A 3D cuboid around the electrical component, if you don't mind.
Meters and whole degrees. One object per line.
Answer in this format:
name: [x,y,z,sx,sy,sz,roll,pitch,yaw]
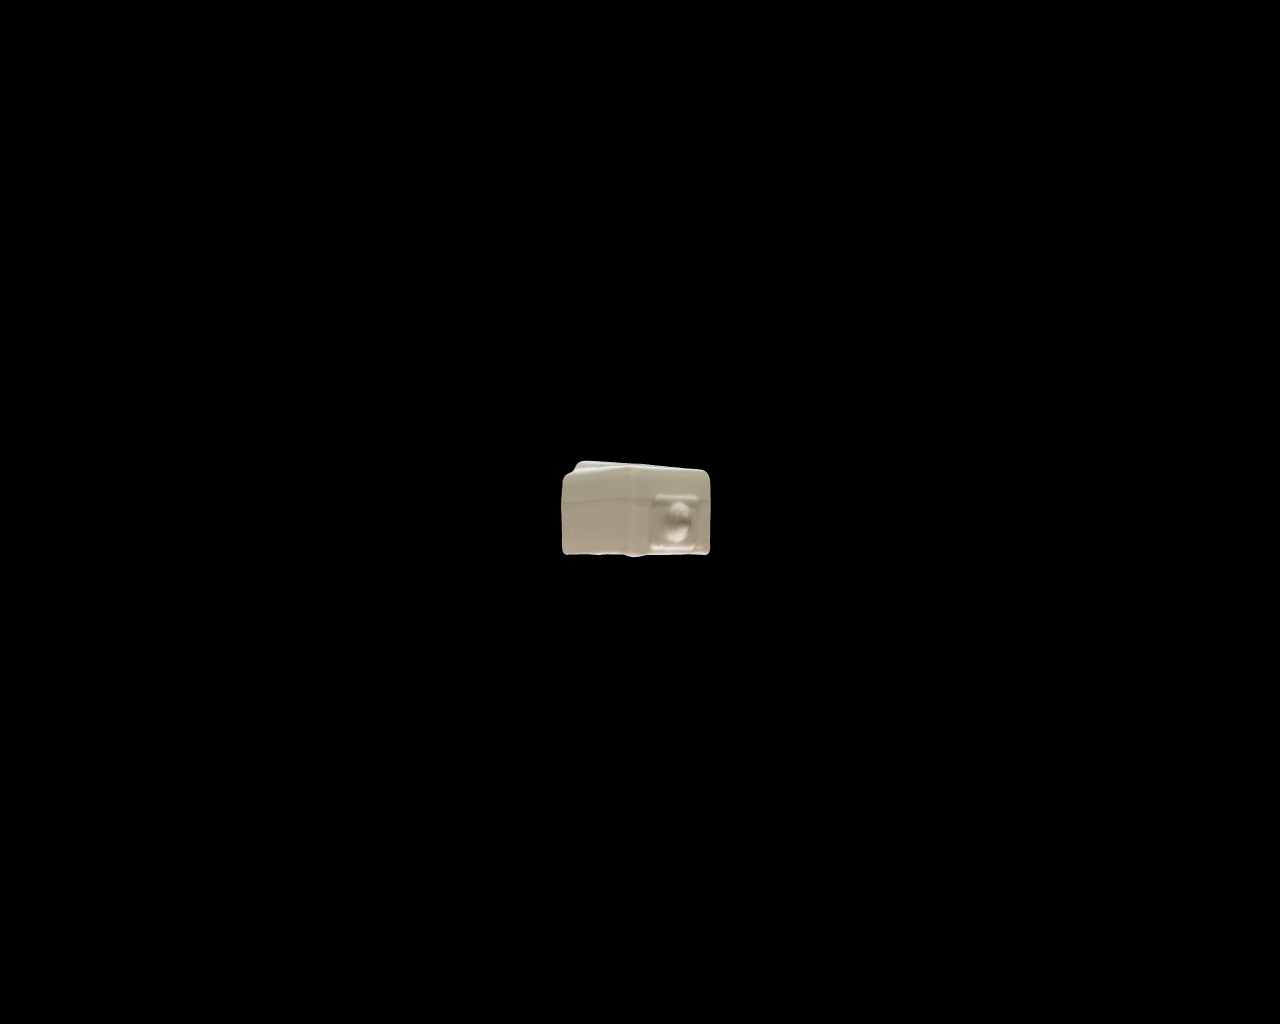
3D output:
electrical component: [0.001,-0.003,0.650,0.062,0.061,0.096,2,-3,-36]
